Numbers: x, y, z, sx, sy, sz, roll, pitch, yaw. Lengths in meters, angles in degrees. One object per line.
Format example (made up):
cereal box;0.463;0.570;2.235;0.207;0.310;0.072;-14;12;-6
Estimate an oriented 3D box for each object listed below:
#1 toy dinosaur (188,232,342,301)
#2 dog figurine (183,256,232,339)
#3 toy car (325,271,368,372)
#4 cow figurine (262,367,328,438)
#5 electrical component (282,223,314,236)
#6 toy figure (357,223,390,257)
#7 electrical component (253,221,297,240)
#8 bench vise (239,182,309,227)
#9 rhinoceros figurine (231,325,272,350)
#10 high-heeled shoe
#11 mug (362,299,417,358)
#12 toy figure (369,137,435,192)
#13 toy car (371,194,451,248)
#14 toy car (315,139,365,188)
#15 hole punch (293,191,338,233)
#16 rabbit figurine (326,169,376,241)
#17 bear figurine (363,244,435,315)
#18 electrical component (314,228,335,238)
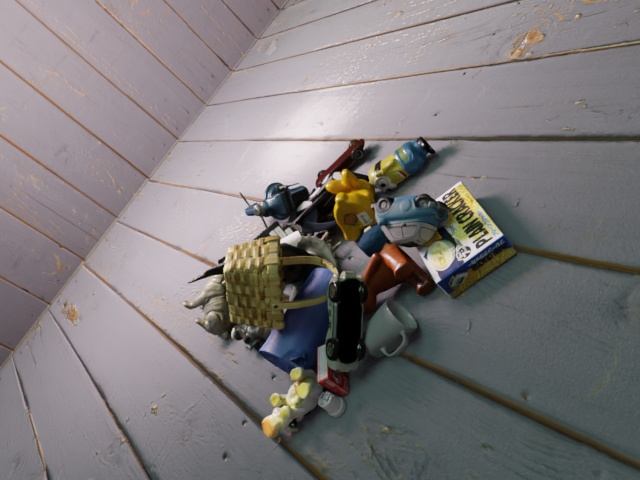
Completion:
toy dinosaur;-0.100;0.060;1.294;0.131;0.404;0.192;51;120;33
dog figurine;-0.268;0.161;1.527;0.190;0.172;0.121;-46;-8;8
toy car;0.052;0.163;1.083;0.056;0.073;0.201;171;102;-71
cow figurine;-0.050;0.346;1.129;0.167;0.098;0.068;-54;48;17
electrical component;-0.061;-0.014;1.521;0.102;0.045;0.078;11;81;13
toy figure;0.156;-0.028;1.298;0.154;0.064;0.058;-46;18;4
electrical component;-0.113;0.019;1.464;0.134;0.115;0.058;-36;-14;-9
bench vise;-0.155;-0.104;1.654;0.241;0.128;0.224;-9;25;42
rhinoceros figurine;-0.150;0.233;1.382;0.190;0.073;0.112;-6;61;44
high-heeled shoe;0.030;-0.106;1.522;0.249;0.086;0.145;-12;53;45
mug;0.137;0.193;1.081;0.107;0.080;0.110;-51;36;23
toy figure;0.209;-0.196;1.400;0.180;0.082;0.089;-40;21;21
toy car;0.189;-0.035;1.124;0.162;0.109;0.103;-2;78;38
toy car;0.065;-0.223;1.621;0.202;0.053;0.089;-42;22;16
hole punch;-0.001;-0.060;1.458;0.116;0.092;0.142;-39;7;17
rabbit figurine;0.090;-0.103;1.401;0.122;0.162;0.173;-38;14;37
bear figurine;0.122;0.105;1.147;0.196;0.120;0.132;-46;36;7
electrical component;-0.003;-0.004;1.459;0.094;0.021;0.063;-25;-5;-3
